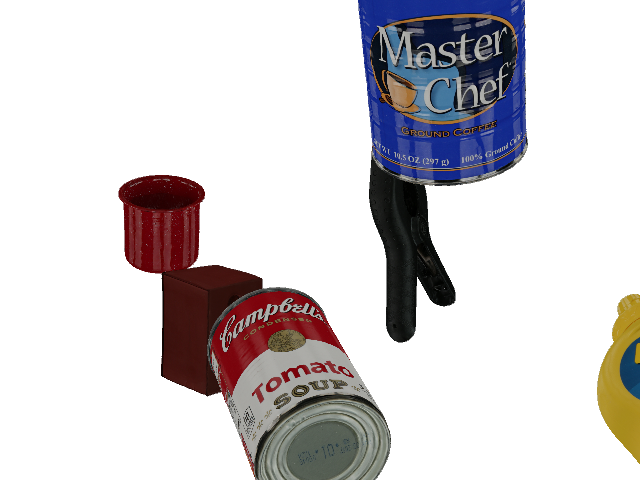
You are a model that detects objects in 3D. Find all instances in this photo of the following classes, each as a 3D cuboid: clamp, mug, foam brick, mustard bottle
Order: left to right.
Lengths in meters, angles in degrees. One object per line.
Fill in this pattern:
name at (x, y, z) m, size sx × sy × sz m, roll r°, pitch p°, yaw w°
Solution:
mug at (-0.180, -0.022, 1.177) m, size 0.093 × 0.081 × 0.117 m, roll -12°, pitch 32°, yaw -29°
foam brick at (-0.077, 0.061, 0.751) m, size 0.051 × 0.078 × 0.052 m, roll 13°, pitch 16°, yaw 43°
clamp at (0.071, 0.001, 0.919) m, size 0.039 × 0.171 × 0.120 m, roll -12°, pitch 16°, yaw 24°
mustard bottle at (0.207, 0.094, 0.587) m, size 0.096 × 0.058 × 0.191 m, roll -8°, pitch 35°, yaw -5°

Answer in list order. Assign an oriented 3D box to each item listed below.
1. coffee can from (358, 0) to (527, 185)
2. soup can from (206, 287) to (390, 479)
coffee can at (0.077, -0.120, 0.664) m, size 0.103 × 0.140 × 0.103 m, roll -6°, pitch 33°, yaw 3°
soup can at (-0.013, 0.077, 0.533) m, size 0.068 × 0.068 × 0.102 m, roll 0°, pitch 27°, yaw -19°
